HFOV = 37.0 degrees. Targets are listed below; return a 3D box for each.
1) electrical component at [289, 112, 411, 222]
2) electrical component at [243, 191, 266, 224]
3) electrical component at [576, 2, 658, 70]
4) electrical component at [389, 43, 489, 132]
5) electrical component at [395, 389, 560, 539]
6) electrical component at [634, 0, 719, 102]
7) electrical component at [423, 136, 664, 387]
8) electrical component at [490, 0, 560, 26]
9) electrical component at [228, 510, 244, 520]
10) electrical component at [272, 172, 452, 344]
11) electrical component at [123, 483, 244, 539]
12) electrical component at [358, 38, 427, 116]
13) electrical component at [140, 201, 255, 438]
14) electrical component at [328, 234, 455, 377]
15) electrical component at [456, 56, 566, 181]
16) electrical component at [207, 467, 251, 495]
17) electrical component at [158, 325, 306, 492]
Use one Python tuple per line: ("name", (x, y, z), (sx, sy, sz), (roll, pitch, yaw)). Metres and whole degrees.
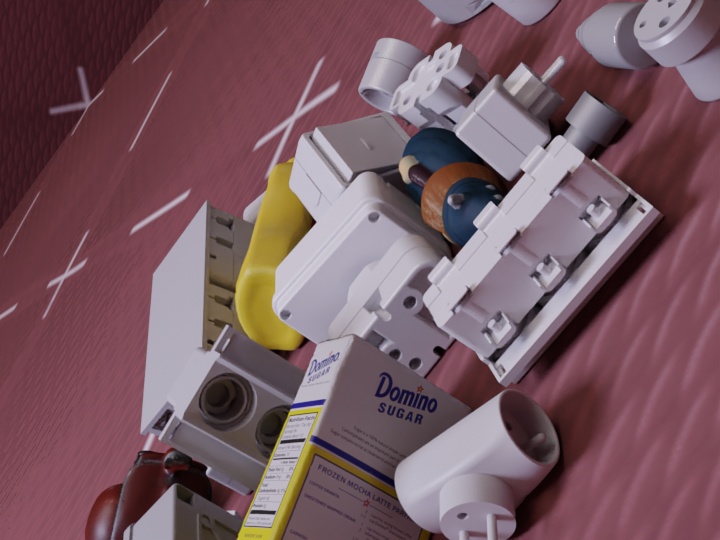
("electrical component", (0.005, -0.076, 0.799), (0.061, 0.096, 0.061), (53, 146, 28))
("electrical component", (-0.072, -0.048, 0.988), (0.077, 0.043, 0.079), (-36, 32, 39))
("electrical component", (0.160, -0.147, 0.674), (0.040, 0.040, 0.078), (-56, 23, 1))
("electrical component", (0.069, -0.126, 0.802), (0.078, 0.057, 0.058), (-27, 37, 48))
("electrical component", (0.058, 0.110, 0.534), (0.077, 0.044, 0.079), (-41, 28, 32))
("electrical component", (0.183, -0.125, 0.583), (0.045, 0.055, 0.045), (-43, 27, 28))
("electrical component", (0.096, -0.007, 0.589), (0.121, 0.063, 0.078), (-51, 24, 12))
("electrical component", (0.126, -0.222, 0.827), (0.055, 0.047, 0.055), (-43, 27, 28))
("electrical component", (-0.095, 0.194, 0.709), (0.048, 0.066, 0.055), (-6, 53, 15))
("electrical component", (0.000, 0.000, 0.746), (0.113, 0.078, 0.057), (-47, 22, 20))
("electrical component", (-0.080, 0.194, 0.613), (0.056, 0.109, 0.108), (-46, 25, 15))
("electrical component", (0.030, -0.166, 0.932), (0.055, 0.055, 0.047), (2, 65, 63))
("electrical component", (-0.133, 0.046, 0.927), (0.105, 0.060, 0.186), (-48, 32, 33))
("electrical component", (0.026, 0.028, 0.689), (0.095, 0.054, 0.059), (-52, 24, 10))
("electrical component", (0.105, -0.106, 0.688), (0.075, 0.047, 0.083), (-48, 4, 18))
("electrical component", (-0.097, 0.114, 0.788), (0.065, 0.077, 0.047), (-52, 24, 9))
("electrical component", (-0.057, 0.097, 0.676), (0.078, 0.121, 0.063), (-60, 21, -8))
